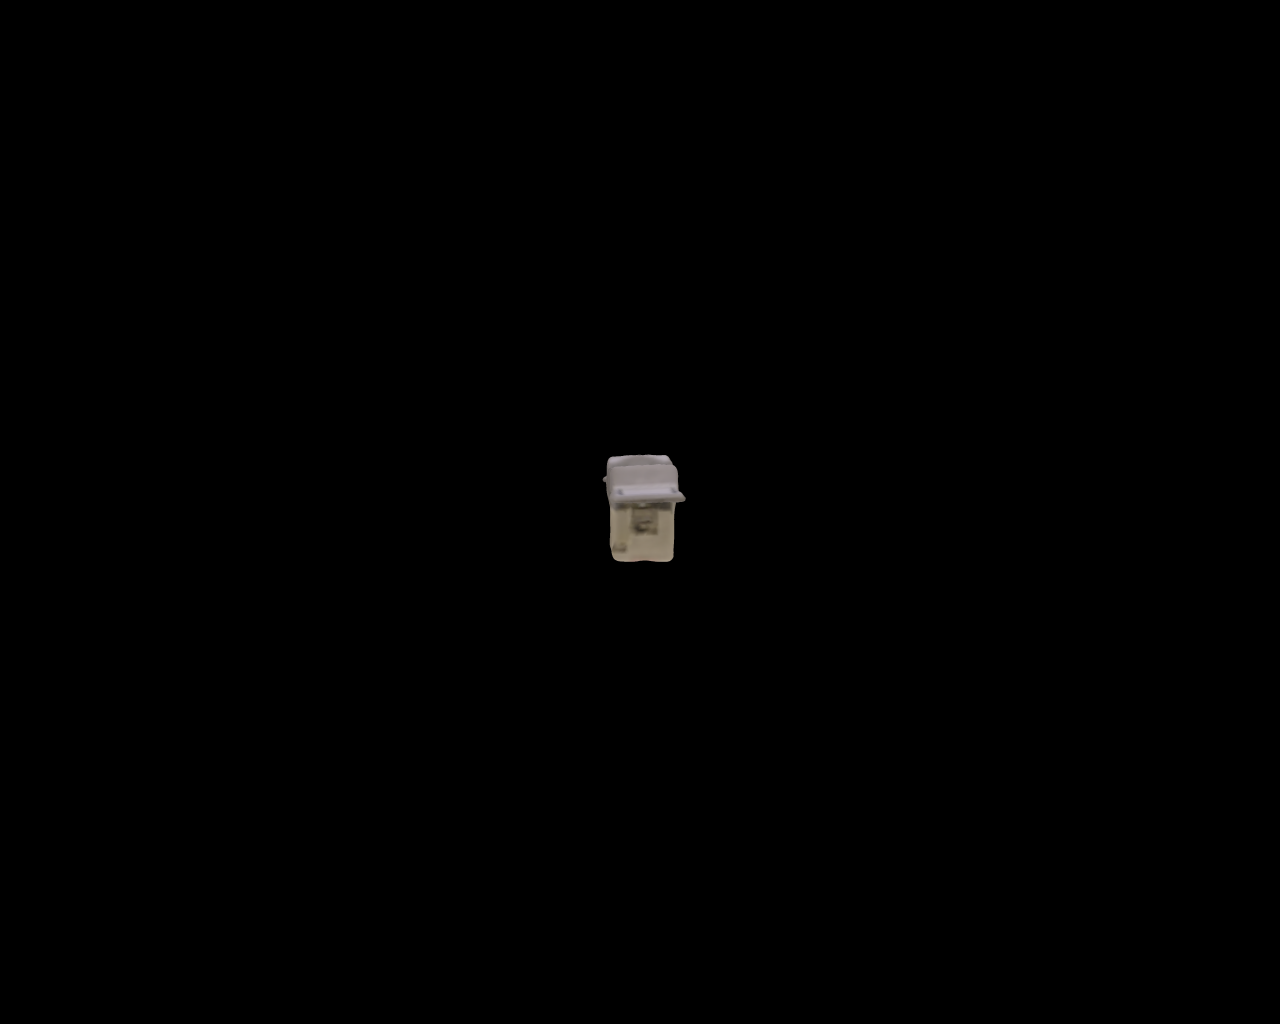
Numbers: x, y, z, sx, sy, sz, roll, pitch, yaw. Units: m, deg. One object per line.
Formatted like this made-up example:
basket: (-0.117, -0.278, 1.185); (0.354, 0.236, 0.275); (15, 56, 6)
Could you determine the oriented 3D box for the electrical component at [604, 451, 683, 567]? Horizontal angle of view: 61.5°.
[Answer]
electrical component: (0.001, -0.003, 0.650); (0.042, 0.063, 0.081); (-1, 11, -4)
